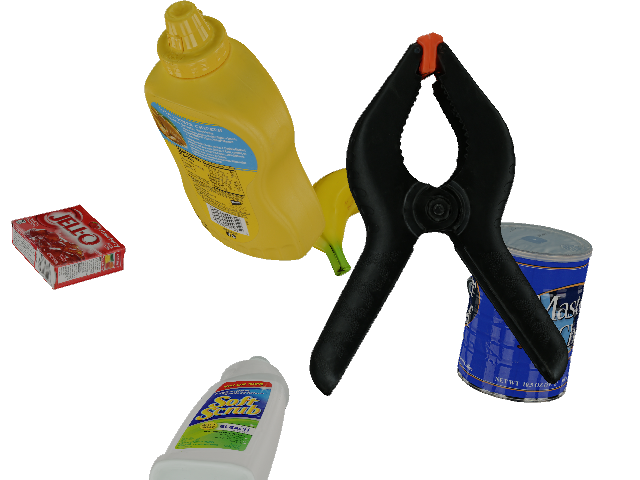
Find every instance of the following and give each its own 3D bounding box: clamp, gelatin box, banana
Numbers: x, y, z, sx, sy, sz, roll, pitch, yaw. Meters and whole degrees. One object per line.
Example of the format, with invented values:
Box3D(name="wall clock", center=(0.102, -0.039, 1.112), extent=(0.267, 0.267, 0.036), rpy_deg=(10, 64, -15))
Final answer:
Box3D(name="clamp", center=(0.043, -0.007, 0.499), extent=(0.120, 0.171, 0.039), rpy_deg=(-11, -3, -10))
Box3D(name="gelatin box", center=(-0.236, 0.004, 0.998), extent=(0.073, 0.030, 0.089), rpy_deg=(-16, 40, -36))
Box3D(name="banana", center=(0.030, -0.027, 0.849), extent=(0.037, 0.069, 0.197), rpy_deg=(-35, 1, 33))

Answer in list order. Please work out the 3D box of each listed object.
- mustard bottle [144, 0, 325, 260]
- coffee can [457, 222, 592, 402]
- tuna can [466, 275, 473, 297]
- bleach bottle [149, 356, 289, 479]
Box3D(name="mustard bottle", center=(-0.059, -0.069, 0.661), extent=(0.096, 0.058, 0.191), rpy_deg=(24, -28, 29))
Box3D(name="coffee can", center=(0.187, 0.064, 0.984), extent=(0.103, 0.140, 0.103), rpy_deg=(6, 16, -2))
Box3D(name="tuna can", center=(0.201, 0.073, 1.211), extent=(0.033, 0.086, 0.086), rpy_deg=(-26, 4, -8))
Box3D(name="bleach bottle", center=(-0.089, 0.181, 1.056), extent=(0.102, 0.068, 0.250), rpy_deg=(2, 20, 6))
